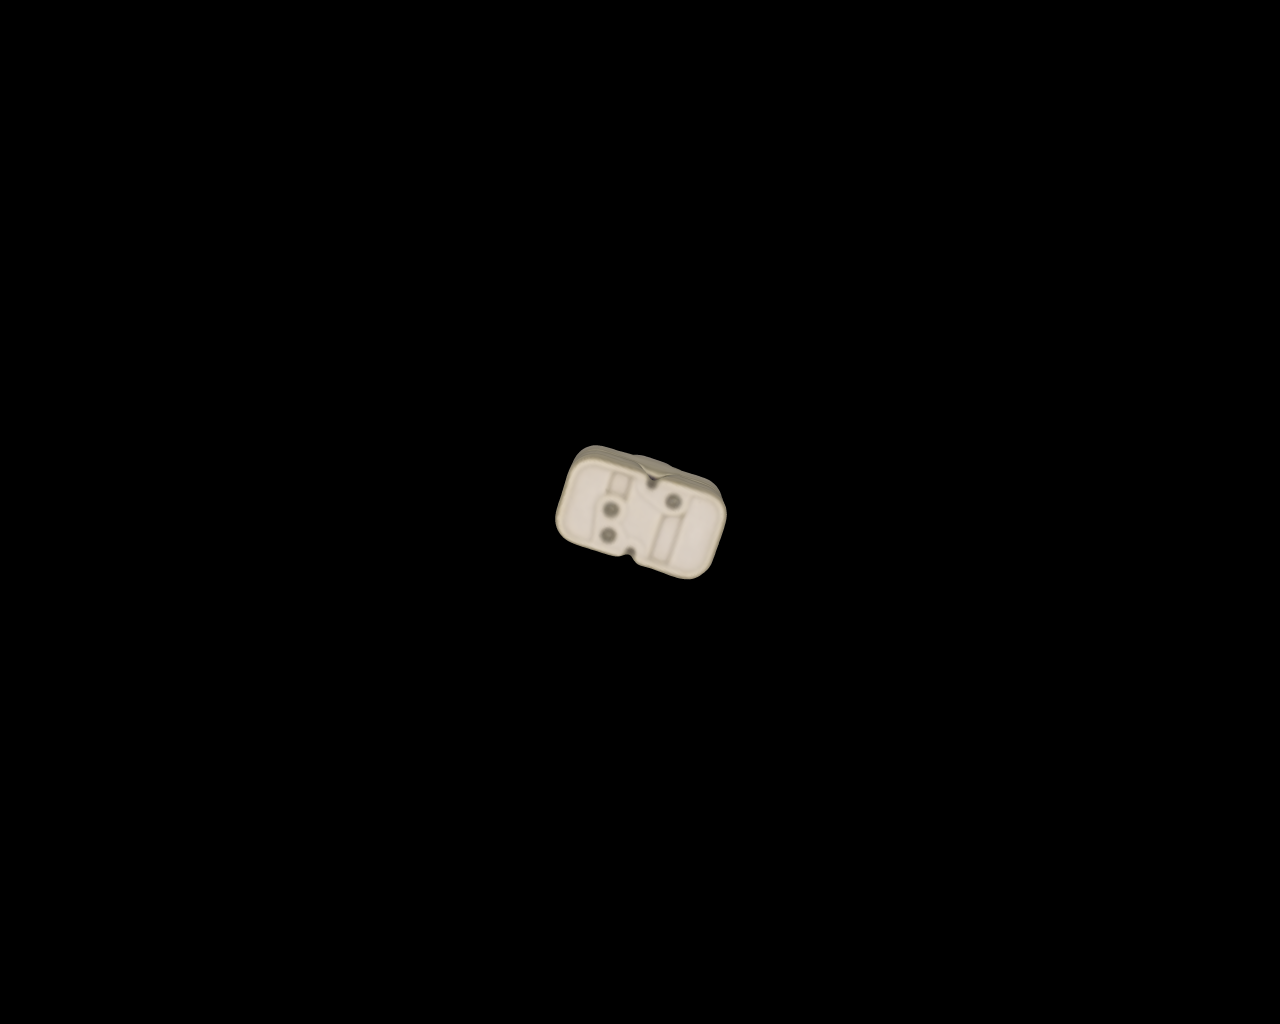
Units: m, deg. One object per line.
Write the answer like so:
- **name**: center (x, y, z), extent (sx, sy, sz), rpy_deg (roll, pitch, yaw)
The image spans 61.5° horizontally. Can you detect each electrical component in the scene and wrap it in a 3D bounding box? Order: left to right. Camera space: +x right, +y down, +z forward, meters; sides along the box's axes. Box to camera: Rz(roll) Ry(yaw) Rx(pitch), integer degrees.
- **electrical component**: center (0.001, -0.003, 0.650), extent (0.095, 0.053, 0.059), rpy_deg (18, 11, -4)
